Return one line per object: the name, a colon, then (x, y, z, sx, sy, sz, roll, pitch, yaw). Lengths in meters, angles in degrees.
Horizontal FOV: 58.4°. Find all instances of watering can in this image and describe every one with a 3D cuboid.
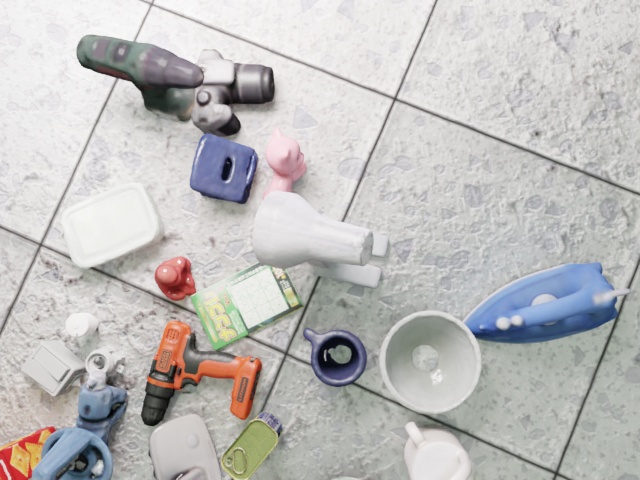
watering can: (0.194, 0.362, 0.885, 0.172, 0.194, 0.101, 32, 87, 6)

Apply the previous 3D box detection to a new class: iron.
iron: (0.358, 0.115, 0.924, 0.258, 0.141, 0.119, -18, 84, 2)

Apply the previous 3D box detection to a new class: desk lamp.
desk lamp: (0.008, 0.003, 0.921, 0.203, 0.213, 0.118, 13, 86, 5)

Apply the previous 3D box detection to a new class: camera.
camera: (-0.153, -0.264, 1.013, 0.136, 0.101, 0.143, 2, 85, 4)

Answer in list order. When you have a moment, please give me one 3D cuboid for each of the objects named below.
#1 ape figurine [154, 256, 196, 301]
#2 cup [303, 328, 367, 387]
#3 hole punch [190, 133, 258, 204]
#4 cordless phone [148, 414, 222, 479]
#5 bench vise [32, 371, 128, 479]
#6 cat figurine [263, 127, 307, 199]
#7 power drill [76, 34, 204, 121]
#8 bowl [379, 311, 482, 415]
ape figurine: (-0.256, 0.064, 0.993, 0.076, 0.092, 0.078, 25, 87, 6)
cup: (0.022, 0.187, 0.962, 0.117, 0.095, 0.092, 37, 88, 6)
hole punch: (-0.166, -0.125, 1.006, 0.101, 0.091, 0.109, 12, 85, 5)
cordless phone: (-0.232, 0.370, 0.916, 0.094, 0.185, 0.147, -22, 83, 2)
bench vise: (-0.399, 0.322, 0.914, 0.121, 0.220, 0.207, -8, 84, 3)
cat figurine: (-0.065, -0.122, 0.985, 0.067, 0.118, 0.128, 12, 85, 5)
power drill: (-0.278, -0.274, 0.968, 0.229, 0.208, 0.076, 17, 86, 5)
bowl: (0.182, 0.201, 0.961, 0.167, 0.075, 0.167, 0, 85, 4)
